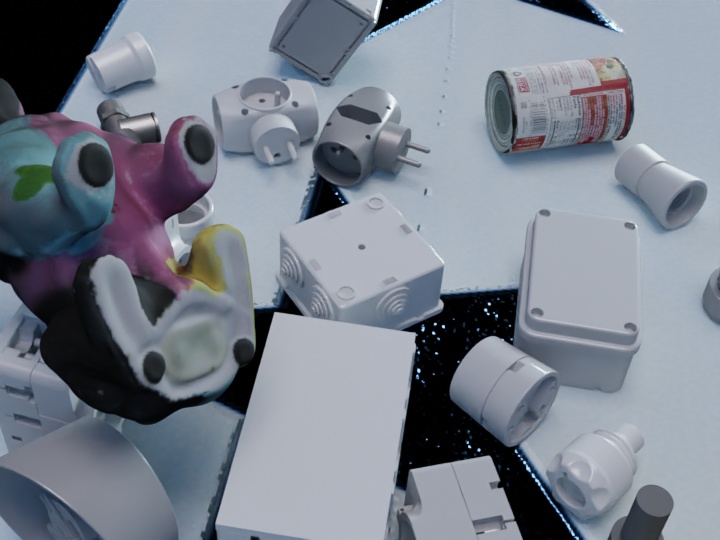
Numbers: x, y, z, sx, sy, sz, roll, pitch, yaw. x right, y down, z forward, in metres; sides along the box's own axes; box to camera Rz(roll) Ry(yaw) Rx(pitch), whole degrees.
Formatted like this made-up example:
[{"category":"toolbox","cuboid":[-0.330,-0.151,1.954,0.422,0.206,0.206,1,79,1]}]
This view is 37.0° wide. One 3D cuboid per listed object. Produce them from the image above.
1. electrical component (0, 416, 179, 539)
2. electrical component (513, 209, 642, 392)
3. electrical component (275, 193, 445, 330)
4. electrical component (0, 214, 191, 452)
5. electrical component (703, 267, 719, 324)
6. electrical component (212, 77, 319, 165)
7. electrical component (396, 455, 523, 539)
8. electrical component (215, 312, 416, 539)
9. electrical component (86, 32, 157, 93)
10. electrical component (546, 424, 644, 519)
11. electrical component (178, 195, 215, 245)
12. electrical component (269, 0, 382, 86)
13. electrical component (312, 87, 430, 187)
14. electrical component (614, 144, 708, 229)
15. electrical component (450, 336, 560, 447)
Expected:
[{"category":"electrical component","cuboid":[-0.146,0.128,0.572,0.099,0.099,0.064,35,47,26]},{"category":"electrical component","cuboid":[0.146,0.018,0.725,0.078,0.057,0.113,9,46,5]},{"category":"electrical component","cuboid":[0.000,0.000,0.738,0.100,0.048,0.099,-23,52,-23]},{"category":"electrical component","cuboid":[-0.159,0.038,0.662,0.062,0.089,0.150,14,47,9]},{"category":"electrical component","cuboid":[0.265,0.008,0.743,0.045,0.055,0.045,2,46,-2]},{"category":"electrical component","cuboid":[-0.070,-0.110,0.842,0.077,0.044,0.079,-11,49,-14]},{"category":"electrical component","cuboid":[0.055,0.155,0.591,0.056,0.050,0.089,-8,47,-12]},{"category":"electrical component","cuboid":[-0.022,0.106,0.626,0.089,0.061,0.150,8,46,4]},{"category":"electrical component","cuboid":[-0.199,-0.171,0.896,0.046,0.040,0.040,-30,55,-21]},{"category":"electrical component","cuboid":[0.145,0.115,0.641,0.062,0.043,0.043,-33,56,-31]},{"category":"electrical component","cuboid":[-0.122,-0.028,0.758,0.040,0.046,0.040,2,46,-2]},{"category":"electrical component","cuboid":[-0.031,-0.209,0.911,0.062,0.096,0.061,29,43,-17]},{"category":"electrical component","cuboid":[0.015,-0.099,0.837,0.079,0.043,0.077,20,48,14]},{"category":"electrical component","cuboid":[0.227,-0.067,0.824,0.044,0.044,0.065,-20,46,-22]},{"category":"electrical component","cuboid":[0.089,0.074,0.670,0.047,0.055,0.055,35,53,30]}]
